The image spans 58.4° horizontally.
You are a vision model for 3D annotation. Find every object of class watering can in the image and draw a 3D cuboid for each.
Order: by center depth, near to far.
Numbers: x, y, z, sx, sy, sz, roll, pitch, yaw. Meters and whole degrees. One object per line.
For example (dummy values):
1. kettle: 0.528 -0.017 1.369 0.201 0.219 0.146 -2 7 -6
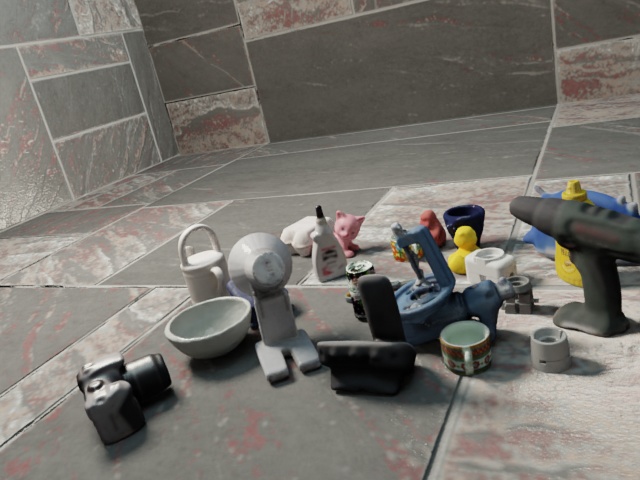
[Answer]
1. watering can: -0.261 0.058 1.270 0.172 0.194 0.101 1 24 33

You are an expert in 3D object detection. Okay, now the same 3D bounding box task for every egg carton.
1. egg carton: -0.028 -0.012 1.509 0.107 0.069 0.151 6 26 42

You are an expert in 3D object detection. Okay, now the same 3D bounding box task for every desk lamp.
1. desk lamp: -0.083 0.102 1.008 0.118 0.214 0.202 -17 20 -12

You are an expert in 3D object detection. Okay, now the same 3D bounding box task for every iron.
1. iron: 0.533 -0.037 1.118 0.257 0.141 0.119 7 28 44

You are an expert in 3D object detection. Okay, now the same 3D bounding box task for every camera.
1. camera: -0.319 0.239 0.945 0.137 0.101 0.142 -21 21 -22

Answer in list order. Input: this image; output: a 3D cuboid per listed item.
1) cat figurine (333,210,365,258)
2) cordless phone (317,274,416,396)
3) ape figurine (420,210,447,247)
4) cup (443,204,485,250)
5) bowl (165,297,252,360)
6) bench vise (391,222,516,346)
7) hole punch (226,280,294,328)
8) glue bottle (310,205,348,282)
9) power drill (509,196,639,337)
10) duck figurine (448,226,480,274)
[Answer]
1. cat figurine: 0.050 -0.021 1.411 0.127 0.118 0.067 -2 22 28
2. cordless phone: 0.062 0.134 0.871 0.147 0.185 0.094 -5 21 20
3. ape figurine: 0.256 -0.026 1.336 0.076 0.092 0.077 -15 20 -7
4. cup: 0.318 -0.017 1.268 0.091 0.095 0.118 5 26 40
5. bowl: -0.202 0.176 1.085 0.167 0.075 0.167 -11 19 4
6. bench vise: 0.197 0.064 0.930 0.207 0.220 0.121 -13 19 -1
7. hole punch: -0.124 0.115 1.182 0.109 0.091 0.100 -23 22 -26
8. glue bottle: 0.012 0.005 1.280 0.078 0.173 0.037 -18 20 -16
9. power drill: 0.408 0.036 0.892 0.228 0.209 0.076 8 28 46
10. duck figurine: 0.304 0.016 1.199 0.077 0.086 0.105 1 23 33
